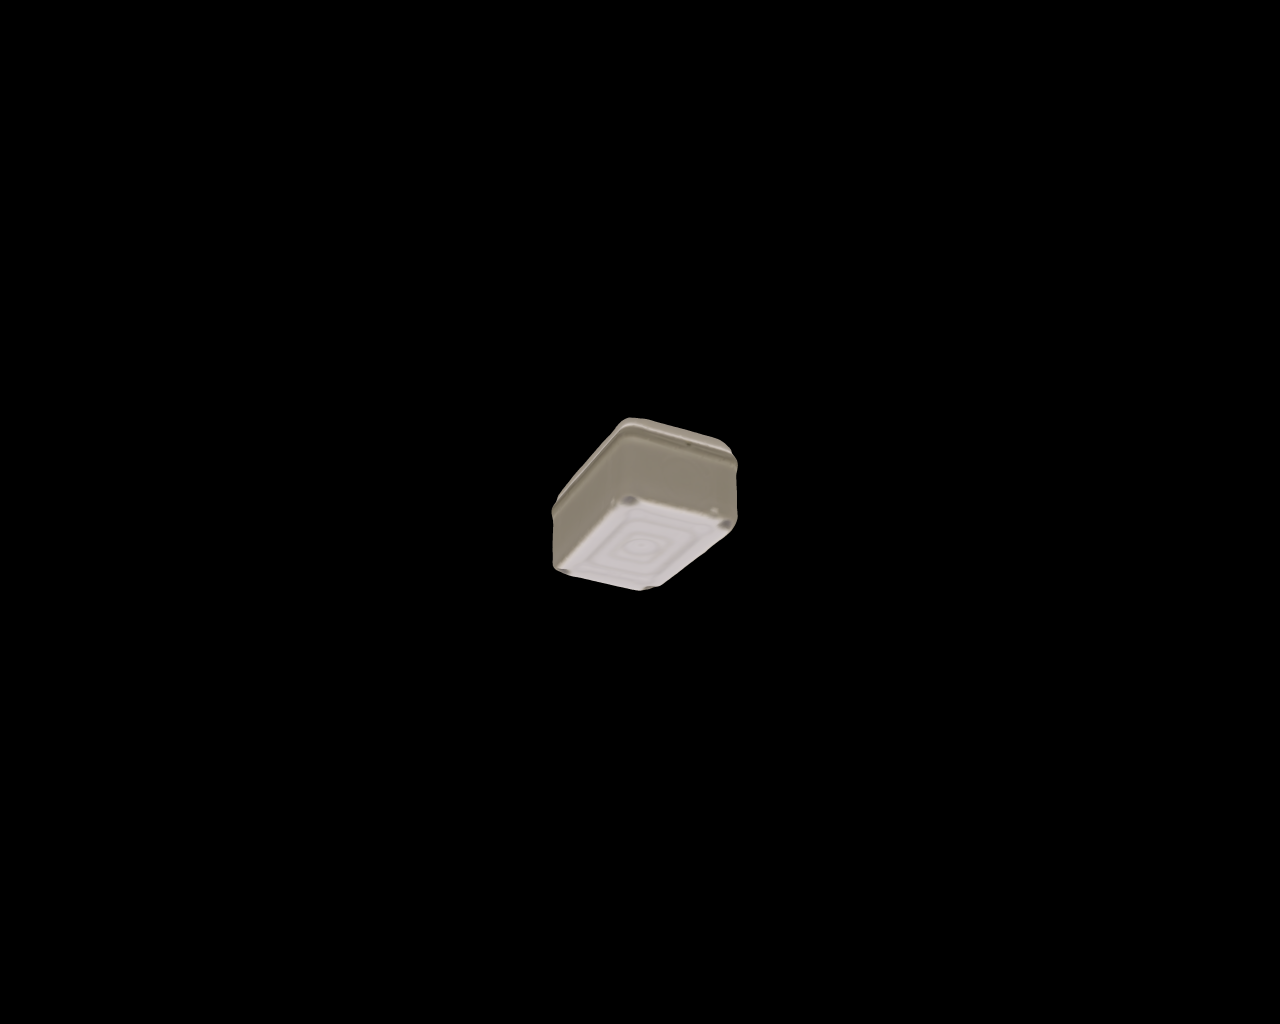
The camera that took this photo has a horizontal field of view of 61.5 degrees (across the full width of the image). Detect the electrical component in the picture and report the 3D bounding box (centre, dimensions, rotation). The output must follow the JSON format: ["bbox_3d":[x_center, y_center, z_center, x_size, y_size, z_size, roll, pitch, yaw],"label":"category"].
[{"bbox_3d":[0.001,-0.003,0.650,0.078,0.057,0.113,14,-32,-24],"label":"electrical component"}]
